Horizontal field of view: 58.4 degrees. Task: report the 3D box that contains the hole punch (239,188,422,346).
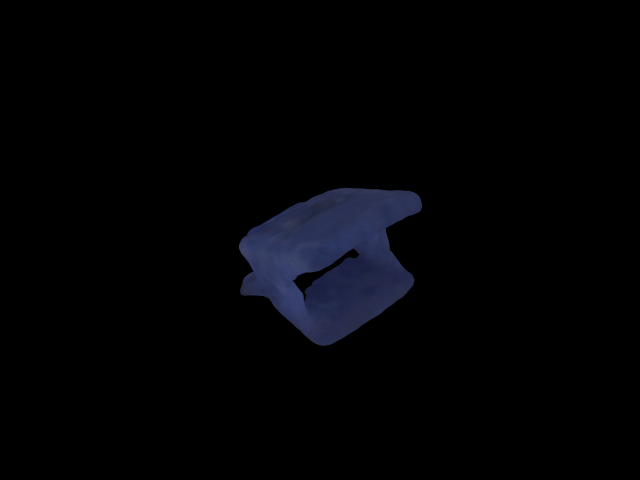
[{"bbox_3d":[0.004,0.001,0.400,0.109,0.091,0.100,-30,49,-31],"label":"hole punch"}]
